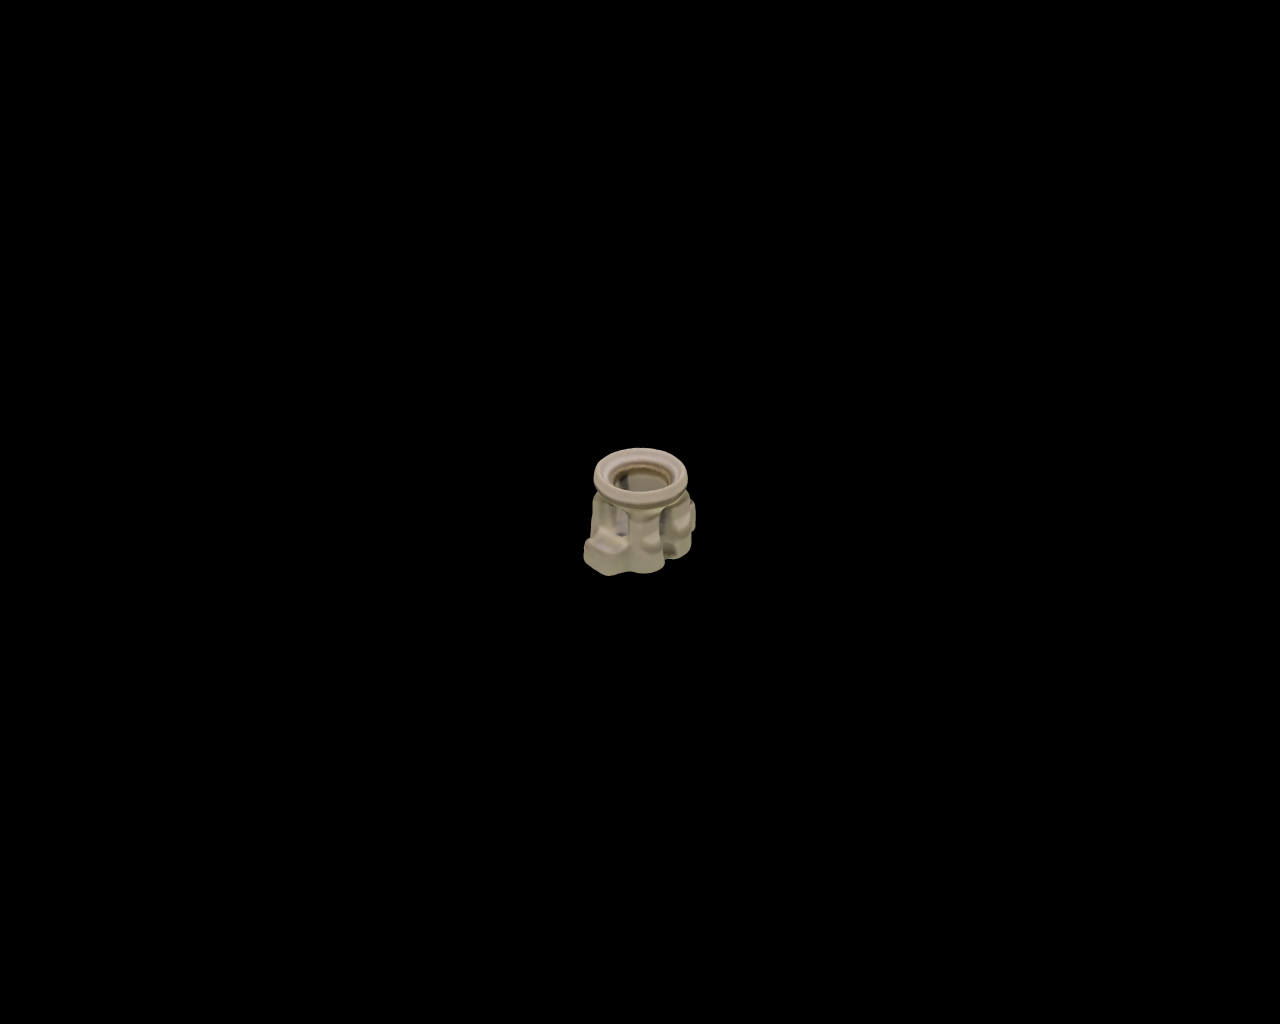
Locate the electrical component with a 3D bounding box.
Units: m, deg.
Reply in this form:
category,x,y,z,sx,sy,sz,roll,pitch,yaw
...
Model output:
category,x,y,z,sx,sy,sz,roll,pitch,yaw
electrical component,0.001,-0.003,0.650,0.078,0.056,0.058,-27,42,-36
